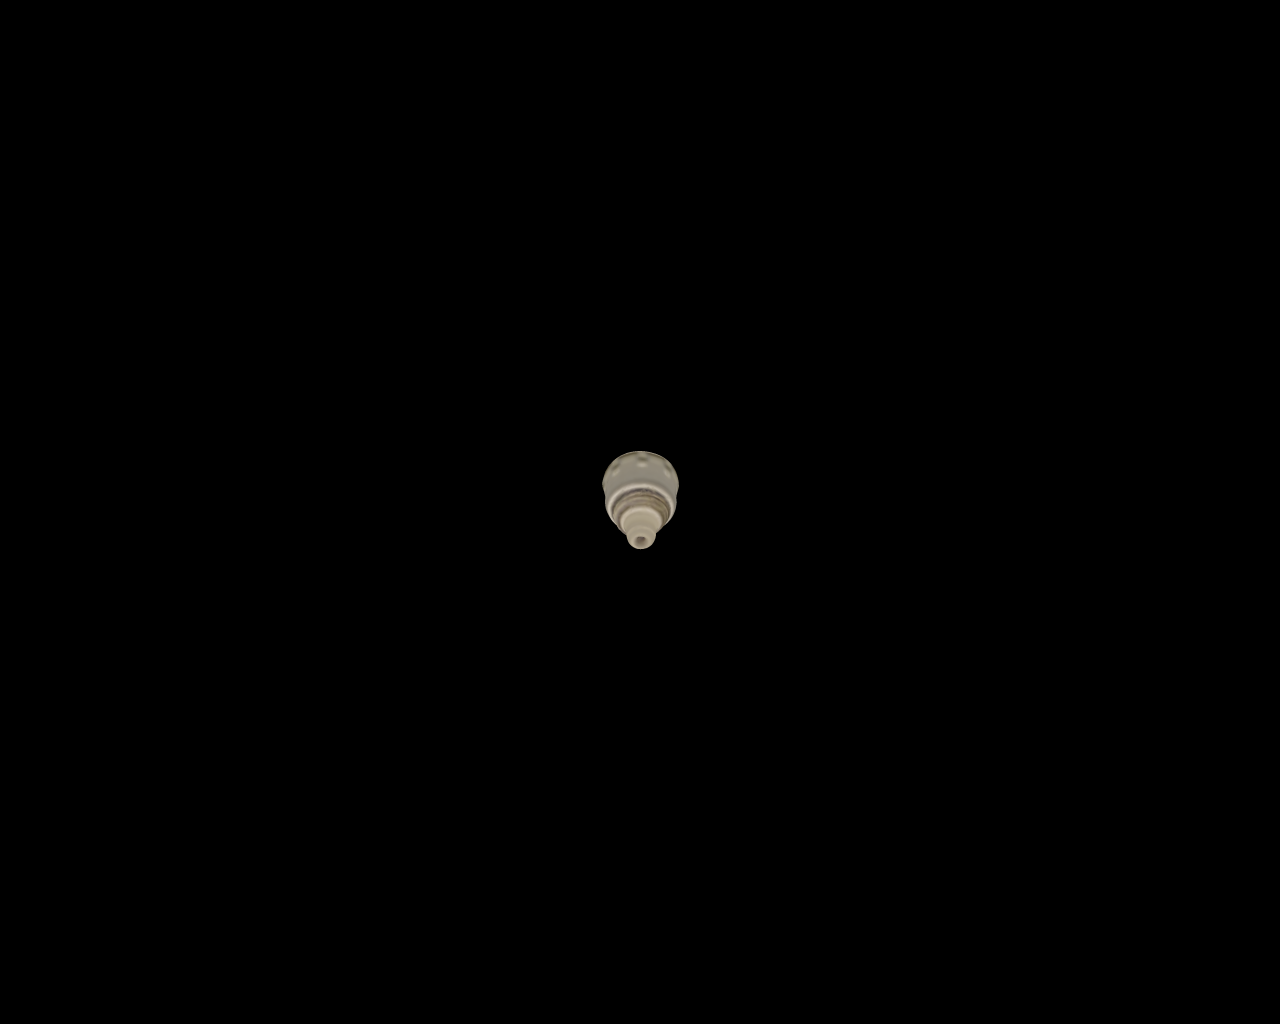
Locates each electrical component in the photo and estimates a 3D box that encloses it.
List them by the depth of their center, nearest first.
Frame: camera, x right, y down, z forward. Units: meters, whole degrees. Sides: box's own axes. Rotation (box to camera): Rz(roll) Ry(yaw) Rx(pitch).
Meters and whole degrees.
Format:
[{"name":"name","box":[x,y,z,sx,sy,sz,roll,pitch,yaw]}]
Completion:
[{"name":"electrical component","box":[0.001,-0.003,0.650,0.048,0.048,0.062,0,42,0]}]
